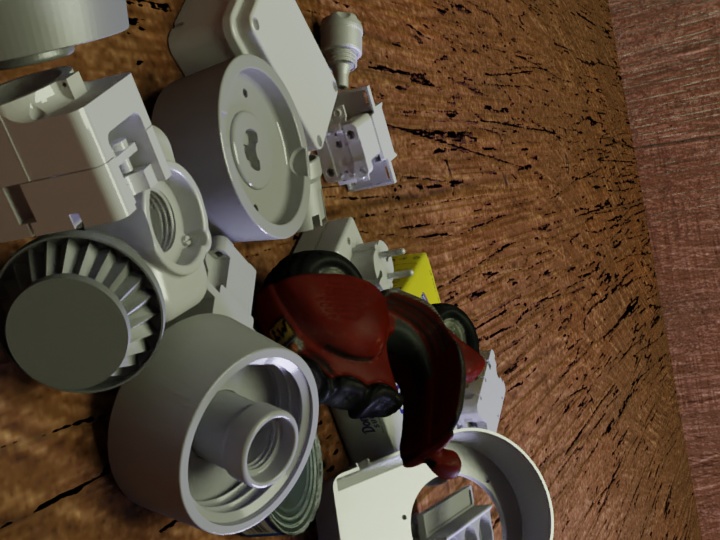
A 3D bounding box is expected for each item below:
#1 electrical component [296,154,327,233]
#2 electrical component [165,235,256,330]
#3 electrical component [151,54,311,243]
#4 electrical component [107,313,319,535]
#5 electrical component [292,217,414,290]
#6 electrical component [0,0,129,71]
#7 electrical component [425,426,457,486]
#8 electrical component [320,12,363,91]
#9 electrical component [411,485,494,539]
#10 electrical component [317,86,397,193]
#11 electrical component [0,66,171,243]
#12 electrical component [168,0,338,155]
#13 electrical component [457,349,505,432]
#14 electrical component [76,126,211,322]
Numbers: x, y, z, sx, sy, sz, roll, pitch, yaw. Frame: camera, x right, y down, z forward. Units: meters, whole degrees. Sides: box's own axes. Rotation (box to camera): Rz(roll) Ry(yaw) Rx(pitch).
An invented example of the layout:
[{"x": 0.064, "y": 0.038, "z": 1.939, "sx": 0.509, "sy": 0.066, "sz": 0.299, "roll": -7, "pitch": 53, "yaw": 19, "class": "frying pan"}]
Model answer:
[{"x": -0.044, "y": -0.053, "z": 0.743, "sx": 0.040, "sy": 0.040, "sz": 0.046, "roll": -49, "pitch": 132, "yaw": -62, "class": "electrical component"}, {"x": -0.086, "y": 0.018, "z": 0.607, "sx": 0.081, "sy": 0.042, "sz": 0.063, "roll": 54, "pitch": 32, "yaw": -48, "class": "electrical component"}, {"x": -0.080, "y": -0.066, "z": 0.631, "sx": 0.108, "sy": 0.060, "sz": 0.108, "roll": -10, "pitch": 90, "yaw": -67, "class": "electrical component"}, {"x": -0.067, "y": 0.082, "z": 0.548, "sx": 0.108, "sy": 0.060, "sz": 0.108, "roll": -24, "pitch": 122, "yaw": -46, "class": "electrical component"}, {"x": 0.000, "y": 0.000, "z": 0.774, "sx": 0.047, "sy": 0.077, "sz": 0.065, "roll": -68, "pitch": 142, "yaw": -52, "class": "electrical component"}, {"x": -0.148, "y": -0.118, "z": 0.448, "sx": 0.099, "sy": 0.099, "sz": 0.064, "roll": -50, "pitch": 133, "yaw": -62, "class": "electrical component"}, {"x": 0.061, "y": 0.145, "z": 0.904, "sx": 0.079, "sy": 0.044, "sz": 0.077, "roll": 54, "pitch": 34, "yaw": -47, "class": "electrical component"}, {"x": -0.015, "y": -0.174, "z": 0.865, "sx": 0.035, "sy": 0.035, "sz": 0.061, "roll": 31, "pitch": 55, "yaw": -61, "class": "electrical component"}, {"x": 0.061, "y": 0.221, "z": 0.849, "sx": 0.121, "sy": 0.063, "sz": 0.078, "roll": 1, "pitch": 80, "yaw": -67, "class": "electrical component"}, {"x": -0.006, "y": -0.099, "z": 0.849, "sx": 0.064, "sy": 0.042, "sz": 0.081, "roll": -46, "pitch": 123, "yaw": -59, "class": "electrical component"}, {"x": -0.136, "y": -0.049, "z": 0.453, "sx": 0.050, "sy": 0.089, "sz": 0.055, "roll": -61, "pitch": 137, "yaw": -57, "class": "electrical component"}, {"x": -0.065, "y": -0.131, "z": 0.697, "sx": 0.078, "sy": 0.057, "sz": 0.113, "roll": -78, "pitch": 149, "yaw": -42, "class": "electrical component"}, {"x": 0.093, "y": 0.119, "z": 0.976, "sx": 0.089, "sy": 0.056, "sz": 0.050, "roll": -65, "pitch": 139, "yaw": -54, "class": "electrical component"}, {"x": -0.115, "y": -0.021, "z": 0.531, "sx": 0.054, "sy": 0.059, "sz": 0.095, "roll": -38, "pitch": 116, "yaw": -65, "class": "electrical component"}]
